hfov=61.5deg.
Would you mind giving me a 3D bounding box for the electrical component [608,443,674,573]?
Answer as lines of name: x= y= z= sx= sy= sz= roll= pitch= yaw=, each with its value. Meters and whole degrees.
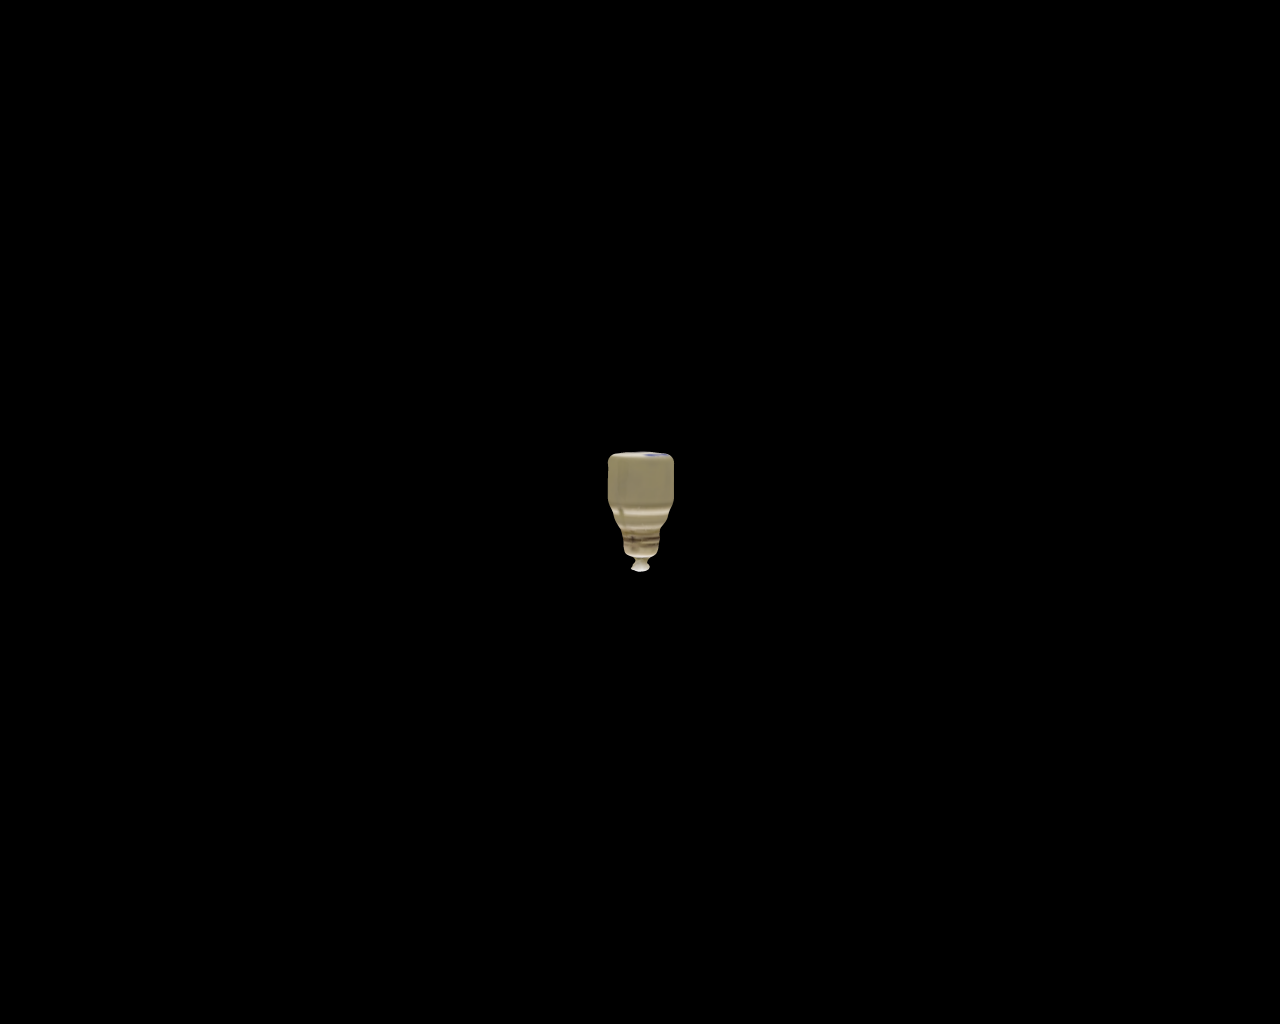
electrical component: x=0.001 y=-0.003 z=0.650 sx=0.040 sy=0.078 sz=0.040 roll=0 pitch=5 yaw=0
